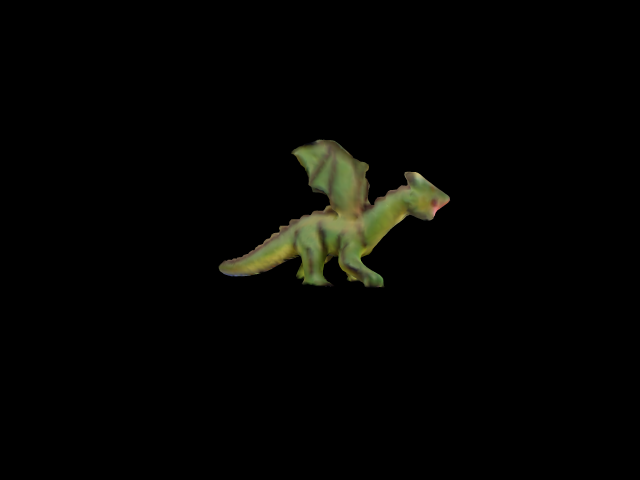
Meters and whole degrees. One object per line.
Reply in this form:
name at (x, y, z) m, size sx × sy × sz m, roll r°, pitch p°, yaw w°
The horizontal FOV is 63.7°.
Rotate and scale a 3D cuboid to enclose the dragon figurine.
dragon figurine at (0.003, -0.043, 0.850) m, size 0.410 × 0.242 × 0.123 m, roll 2°, pitch 4°, yaw 20°
